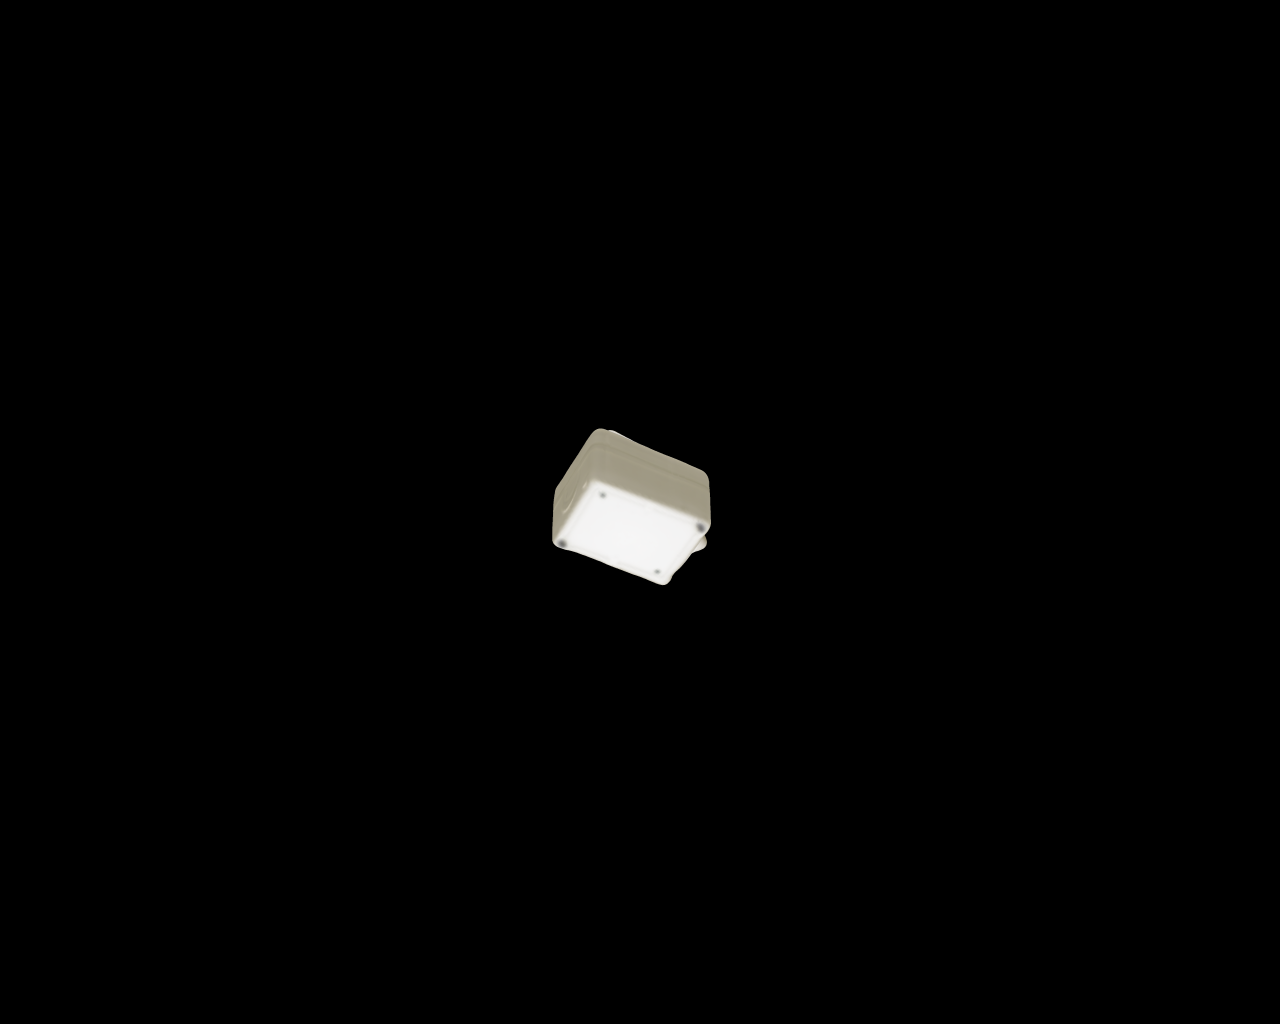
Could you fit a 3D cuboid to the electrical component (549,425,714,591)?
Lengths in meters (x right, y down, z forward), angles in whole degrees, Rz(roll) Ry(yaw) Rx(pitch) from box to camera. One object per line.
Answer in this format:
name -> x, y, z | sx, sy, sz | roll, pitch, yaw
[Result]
electrical component -> 0.001, -0.003, 0.650 | 0.096, 0.061, 0.061 | 22, 38, -18
